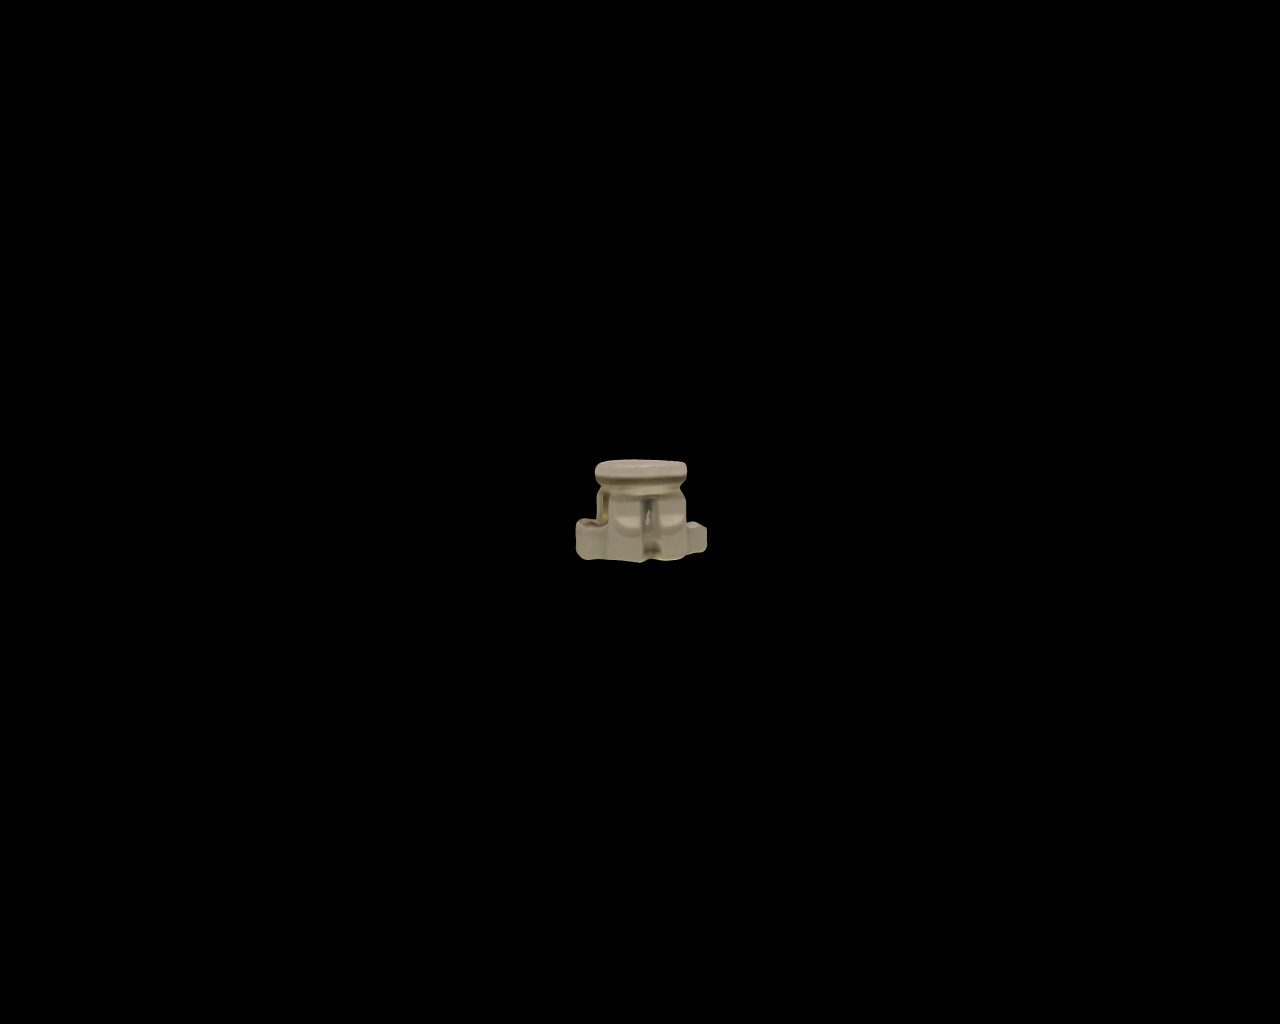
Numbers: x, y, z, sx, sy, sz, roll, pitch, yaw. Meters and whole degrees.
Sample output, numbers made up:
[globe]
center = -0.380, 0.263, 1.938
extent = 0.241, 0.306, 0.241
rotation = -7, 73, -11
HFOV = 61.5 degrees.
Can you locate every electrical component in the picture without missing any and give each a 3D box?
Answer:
[electrical component]
center = 0.001, -0.003, 0.650
extent = 0.078, 0.057, 0.058
rotation = -2, 8, -14
